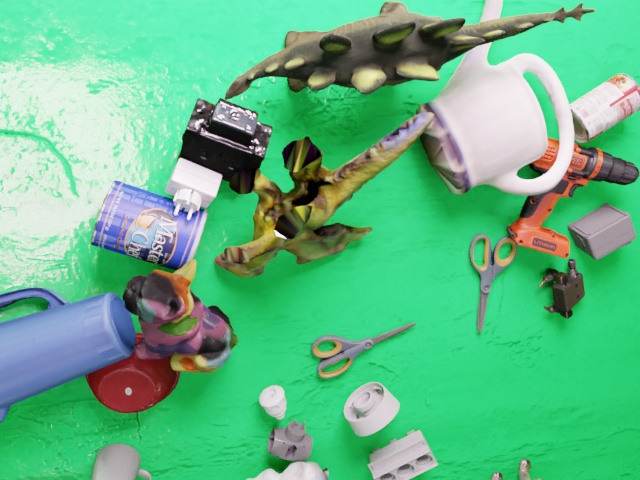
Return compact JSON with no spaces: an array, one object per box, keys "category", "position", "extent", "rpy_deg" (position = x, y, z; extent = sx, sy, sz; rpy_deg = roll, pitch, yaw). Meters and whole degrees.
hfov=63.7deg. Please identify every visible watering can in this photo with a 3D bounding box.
[{"category":"watering can","position":[0.245,-0.214,0.775],"extent":[0.224,0.105,0.345],"rpy_deg":[-26,99,2]}]

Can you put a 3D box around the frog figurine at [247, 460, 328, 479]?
[{"category":"frog figurine","position":[-0.065,0.486,0.984],"extent":[0.159,0.123,0.137],"rpy_deg":[23,93,-15]}]

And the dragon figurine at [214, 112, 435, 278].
[{"category":"dragon figurine","position":[0.002,-0.039,0.768],"extent":[0.408,0.240,0.124],"rpy_deg":[-24,69,15]}]
